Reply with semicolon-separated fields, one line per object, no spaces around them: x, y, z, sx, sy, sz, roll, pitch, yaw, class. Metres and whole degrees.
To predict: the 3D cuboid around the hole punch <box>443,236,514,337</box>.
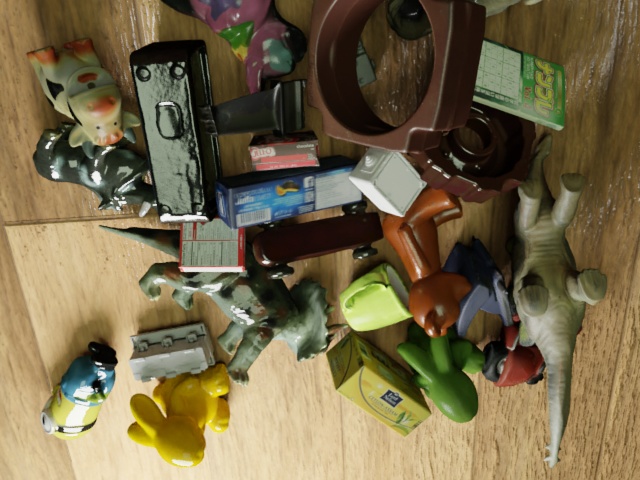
0.231;0.073;0.825;0.092;0.142;0.115;-16;123;7;hole punch

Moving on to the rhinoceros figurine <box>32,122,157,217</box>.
-0.304;-0.094;0.754;0.190;0.073;0.112;18;108;-10;rhinoceros figurine

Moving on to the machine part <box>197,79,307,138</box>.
-0.079;-0.157;0.665;0.139;0.039;0.084;-14;133;-25;machine part

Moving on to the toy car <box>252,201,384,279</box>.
-0.002;-0.002;0.789;0.202;0.053;0.089;-12;84;-23;toy car

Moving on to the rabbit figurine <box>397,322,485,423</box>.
0.201;0.202;0.848;0.121;0.170;0.159;-31;111;8;rabbit figurine

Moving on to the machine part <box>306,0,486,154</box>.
0.084;-0.214;0.642;0.087;0.201;0.201;-19;121;-44;machine part

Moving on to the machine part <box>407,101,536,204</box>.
0.203;-0.136;0.730;0.179;0.056;0.179;4;72;-12;machine part

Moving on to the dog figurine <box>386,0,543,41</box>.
0.186;-0.304;0.651;0.191;0.172;0.121;-29;100;0;dog figurine

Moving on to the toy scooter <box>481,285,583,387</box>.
0.354;0.169;0.892;0.135;0.075;0.183;15;102;-2;toy scooter

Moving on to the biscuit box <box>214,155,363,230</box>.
-0.041;-0.069;0.745;0.203;0.063;0.059;-14;116;-24;biscuit box

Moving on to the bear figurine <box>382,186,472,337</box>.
0.169;0.033;0.772;0.132;0.120;0.196;-28;70;16;bear figurine

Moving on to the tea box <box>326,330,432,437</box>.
0.096;0.236;0.885;0.068;0.098;0.169;-44;114;12;tea box

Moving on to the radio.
-0.181;-0.141;0.710;0.073;0.131;0.229;-5;112;1;radio

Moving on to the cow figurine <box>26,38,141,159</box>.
-0.293;-0.178;0.662;0.085;0.195;0.127;-29;121;-24;cow figurine

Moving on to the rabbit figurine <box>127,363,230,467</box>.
-0.221;0.281;0.856;0.162;0.173;0.121;10;115;-12;rabbit figurine

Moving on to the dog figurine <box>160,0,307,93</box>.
-0.120;-0.280;0.674;0.192;0.108;0.219;-11;115;0;dog figurine

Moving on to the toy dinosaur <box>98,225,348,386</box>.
-0.126;0.068;0.812;0.192;0.131;0.404;-43;104;0;toy dinosaur

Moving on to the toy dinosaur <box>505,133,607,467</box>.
0.322;0.075;0.756;0.105;0.198;0.471;2;75;14;toy dinosaur

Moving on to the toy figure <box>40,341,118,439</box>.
-0.389;0.254;0.884;0.089;0.082;0.180;35;104;-14;toy figure

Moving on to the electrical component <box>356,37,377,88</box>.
0.047;-0.231;0.746;0.063;0.021;0.093;-22;111;5;electrical component
